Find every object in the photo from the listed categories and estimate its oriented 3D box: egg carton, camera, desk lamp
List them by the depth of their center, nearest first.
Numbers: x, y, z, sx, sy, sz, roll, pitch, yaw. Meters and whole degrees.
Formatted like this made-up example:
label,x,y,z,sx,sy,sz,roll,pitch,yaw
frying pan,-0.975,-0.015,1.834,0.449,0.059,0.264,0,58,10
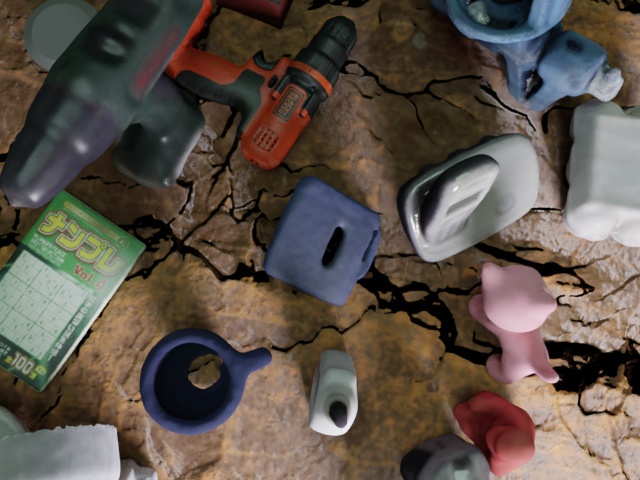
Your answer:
label,x,y,z,sx,sy,sz,roll,pitch,yaw
desk lamp,-0.198,0.242,0.463,0.118,0.213,0.203,-13,84,-4
camera,0.106,0.275,0.529,0.137,0.101,0.143,-20,84,-4
egg carton,0.308,-0.070,0.594,0.107,0.069,0.150,7,83,-1

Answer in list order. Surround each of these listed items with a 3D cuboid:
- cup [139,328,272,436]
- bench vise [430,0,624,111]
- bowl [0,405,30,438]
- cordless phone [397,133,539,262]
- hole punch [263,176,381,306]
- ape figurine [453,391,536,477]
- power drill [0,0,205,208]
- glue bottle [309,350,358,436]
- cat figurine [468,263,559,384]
label,x,y,z,sx,sy,sz,roll,pitch,yaw
cup,-0.101,0.124,0.541,0.118,0.095,0.092,-19,84,-4
bench vise,0.214,-0.228,0.534,0.207,0.219,0.121,26,83,1
bowl,-0.330,0.222,0.529,0.167,0.074,0.167,0,83,-2
cordless phone,0.150,-0.050,0.527,0.147,0.185,0.094,-30,85,-5
hole punch,0.005,0.002,0.562,0.101,0.091,0.109,23,83,1
ape figurine,0.175,0.188,0.546,0.076,0.092,0.078,7,83,-1
power drill,-0.170,-0.115,0.509,0.075,0.208,0.230,25,83,1
glue bottle,0.013,0.140,0.504,0.037,0.173,0.078,8,83,-1
cat figurine,0.192,0.077,0.548,0.067,0.117,0.128,-19,84,-4
